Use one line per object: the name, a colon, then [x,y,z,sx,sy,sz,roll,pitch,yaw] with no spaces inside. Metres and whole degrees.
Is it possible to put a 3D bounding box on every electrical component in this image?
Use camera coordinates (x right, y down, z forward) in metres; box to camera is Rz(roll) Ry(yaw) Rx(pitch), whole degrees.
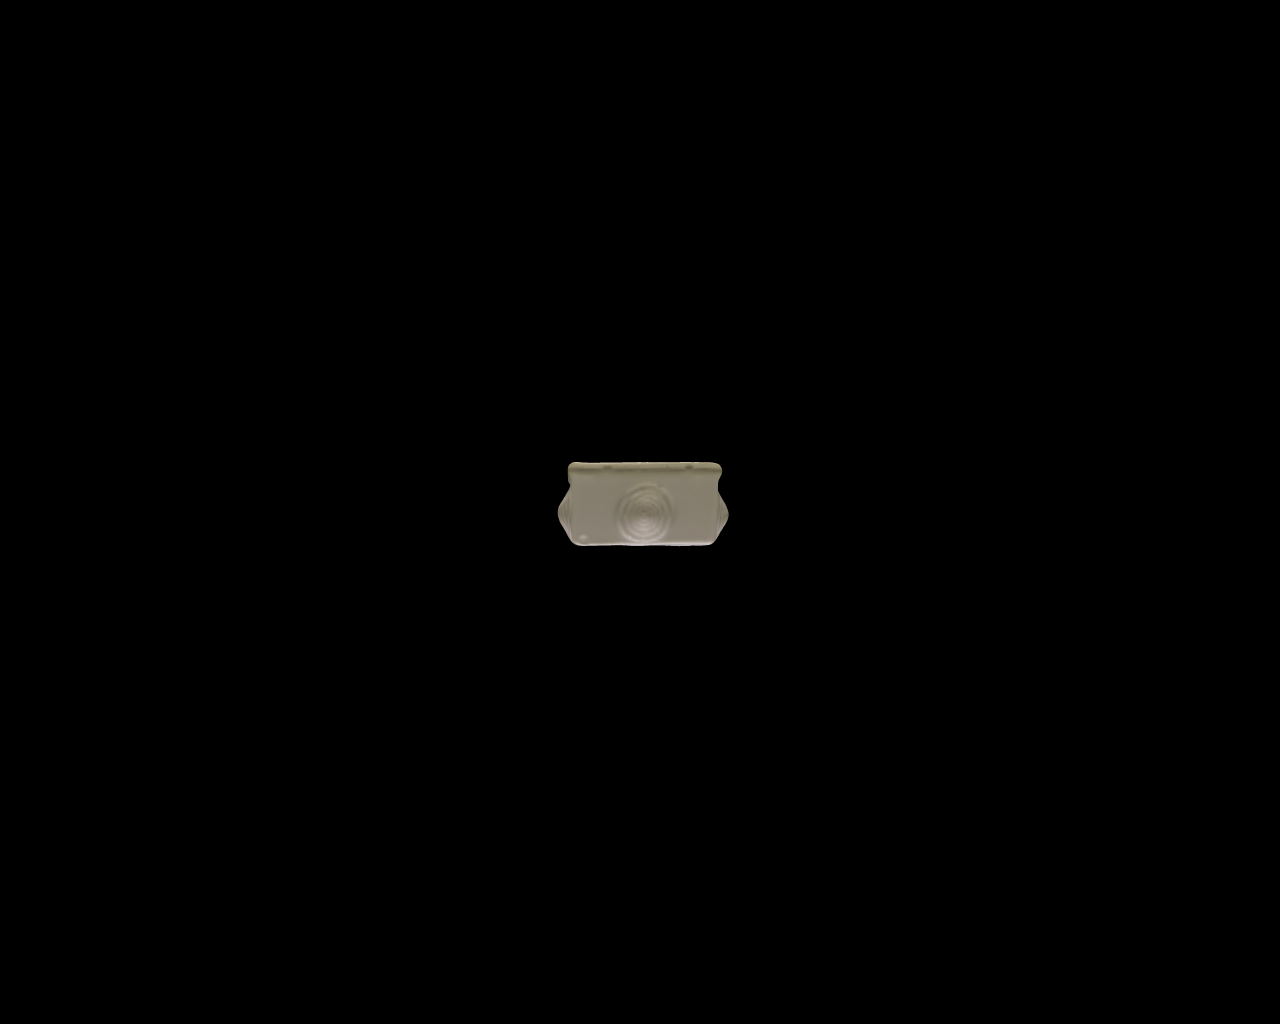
electrical component: [0.001,-0.003,0.650,0.100,0.048,0.099,0,-2,-4]
